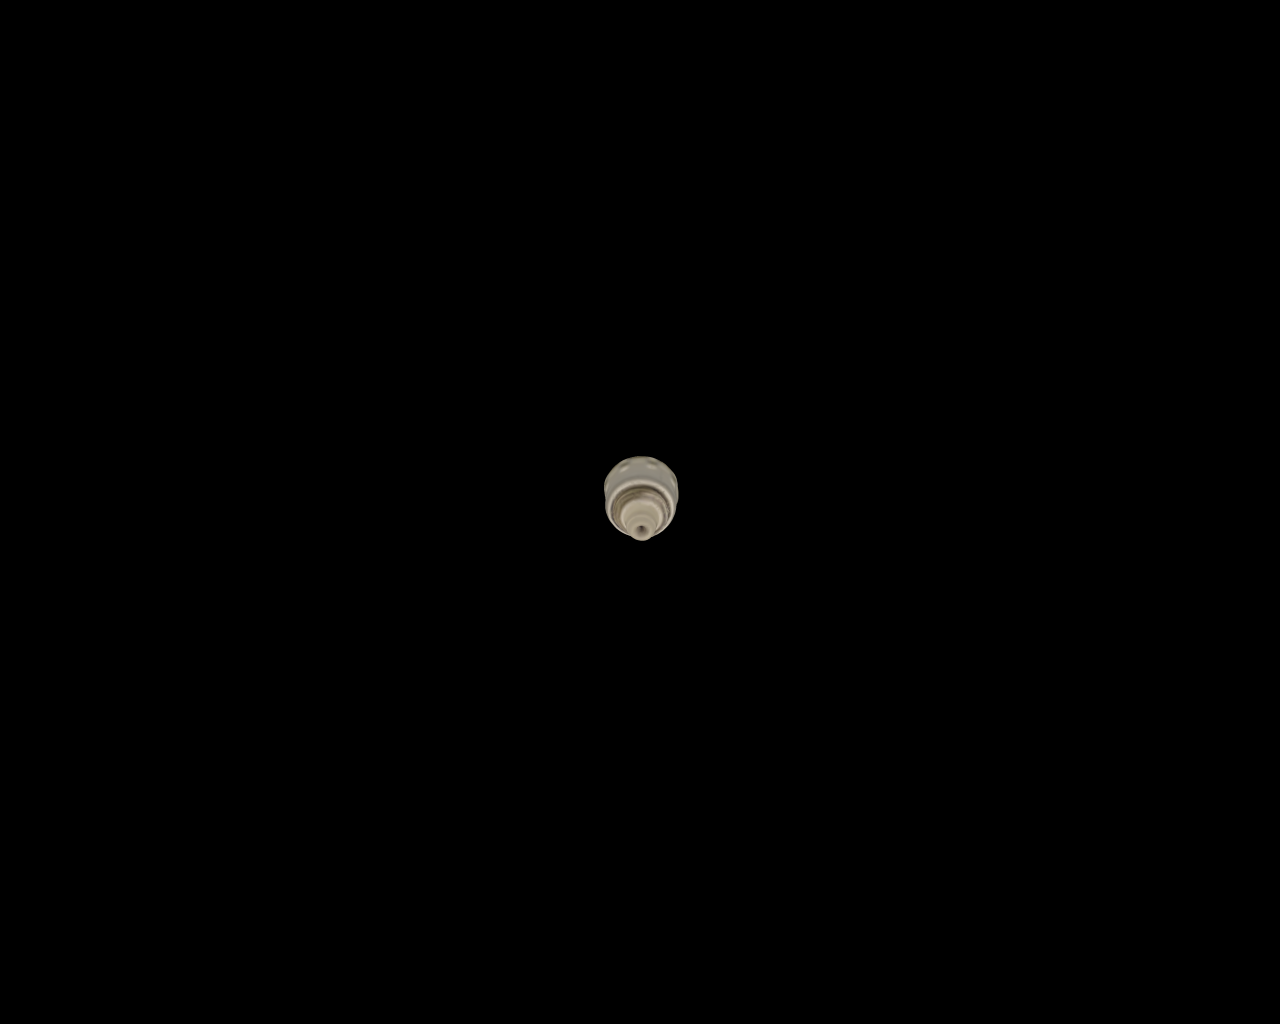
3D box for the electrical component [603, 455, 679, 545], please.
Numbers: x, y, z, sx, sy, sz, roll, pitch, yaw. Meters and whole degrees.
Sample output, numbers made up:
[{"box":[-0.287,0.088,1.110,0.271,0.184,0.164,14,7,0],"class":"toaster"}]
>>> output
[{"box":[0.001,-0.003,0.650,0.048,0.048,0.062,0,28,0],"class":"electrical component"}]
